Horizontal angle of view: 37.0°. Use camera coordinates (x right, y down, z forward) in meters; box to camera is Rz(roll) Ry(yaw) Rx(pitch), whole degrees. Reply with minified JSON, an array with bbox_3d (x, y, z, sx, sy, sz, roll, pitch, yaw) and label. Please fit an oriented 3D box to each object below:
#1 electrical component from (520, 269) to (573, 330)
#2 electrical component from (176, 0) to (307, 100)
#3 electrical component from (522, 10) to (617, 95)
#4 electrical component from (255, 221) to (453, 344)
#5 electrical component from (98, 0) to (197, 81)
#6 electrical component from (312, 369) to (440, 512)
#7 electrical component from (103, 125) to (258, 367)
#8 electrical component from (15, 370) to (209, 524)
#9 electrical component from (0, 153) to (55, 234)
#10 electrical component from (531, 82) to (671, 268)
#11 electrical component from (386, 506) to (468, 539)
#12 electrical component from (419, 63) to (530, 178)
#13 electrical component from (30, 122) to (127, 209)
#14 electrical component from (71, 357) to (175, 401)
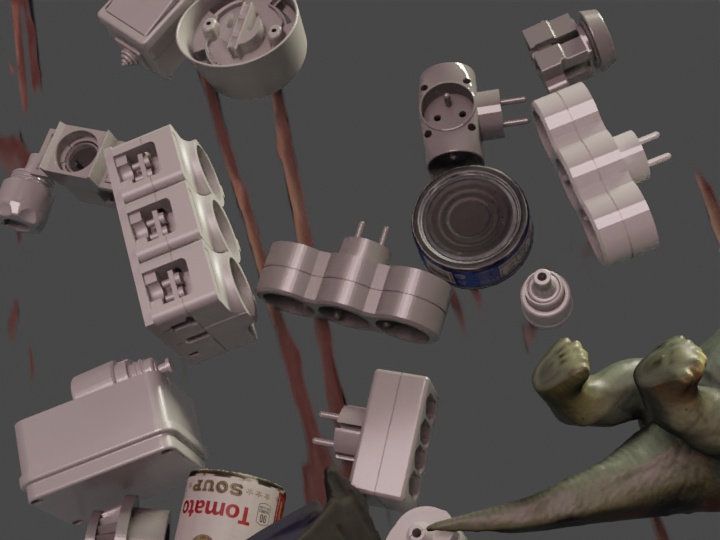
[{"bbox_3d":[0.125,0.016,0.724,0.035,0.061,0.035,-5,66,12],"label":"electrical component"},{"bbox_3d":[-0.093,-0.188,0.867,0.099,0.064,0.099,-5,66,12],"label":"electrical component"},{"bbox_3d":[0.158,-0.164,0.804,0.055,0.048,0.066,-23,57,8],"label":"electrical component"},{"bbox_3d":[0.000,0.000,0.767,0.138,0.052,0.073,12,72,18],"label":"electrical component"},{"bbox_3d":[-0.170,-0.211,0.898,0.062,0.061,0.096,35,79,24],"label":"electrical component"},{"bbox_3d":[0.006,0.111,0.720,0.076,0.047,0.083,8,69,17],"label":"electrical component"},{"bbox_3d":[-0.127,-0.019,0.787,0.062,0.089,0.150,-22,64,4],"label":"electrical component"},{"bbox_3d":[-0.170,0.124,0.741,0.113,0.078,0.057,-21,61,4],"label":"electrical component"},{"bbox_3d":[-0.267,-0.063,0.867,0.043,0.043,0.062,6,67,16],"label":"electrical component"},{"bbox_3d":[0.180,-0.074,0.756,0.074,0.052,0.138,-22,64,4],"label":"electrical component"},{"bbox_3d":[0.042,0.170,0.667,0.043,0.081,0.043,-5,66,12],"label":"electrical component"},{"bbox_3d":[0.086,-0.114,0.801,0.079,0.044,0.077,-8,65,10],"label":"electrical component"},{"bbox_3d":[-0.212,-0.080,0.849,0.081,0.063,0.042,12,69,18],"label":"electrical component"},{"bbox_3d":[-0.172,0.084,0.780,0.078,0.040,0.040,-23,63,3],"label":"electrical component"}]
